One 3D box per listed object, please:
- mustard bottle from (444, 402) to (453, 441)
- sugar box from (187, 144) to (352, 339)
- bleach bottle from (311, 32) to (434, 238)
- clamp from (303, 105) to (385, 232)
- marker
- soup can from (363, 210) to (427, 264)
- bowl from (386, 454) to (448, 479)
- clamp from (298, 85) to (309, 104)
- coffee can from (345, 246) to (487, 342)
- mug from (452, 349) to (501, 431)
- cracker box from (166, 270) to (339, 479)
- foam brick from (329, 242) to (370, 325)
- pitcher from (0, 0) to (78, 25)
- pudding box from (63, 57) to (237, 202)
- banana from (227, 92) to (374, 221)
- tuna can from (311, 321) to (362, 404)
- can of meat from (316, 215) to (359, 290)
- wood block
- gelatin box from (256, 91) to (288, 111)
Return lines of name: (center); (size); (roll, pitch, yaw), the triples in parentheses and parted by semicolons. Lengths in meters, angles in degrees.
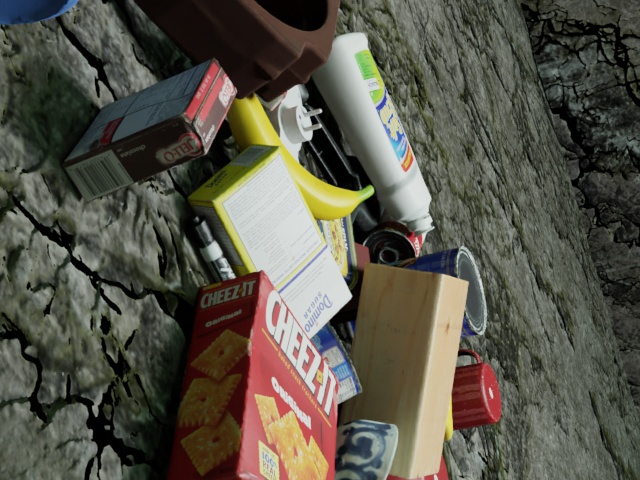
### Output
mustard bottle: (0.132, 0.151, 1.341); (0.096, 0.058, 0.191); (47, 36, -42)
sugar box: (-0.043, 0.009, 0.978); (0.093, 0.048, 0.176); (-42, 124, -31)
bleach bottle: (0.070, -0.122, 1.276); (0.251, 0.068, 0.102); (63, 24, -2)
clamp: (0.029, -0.070, 1.252); (0.209, 0.036, 0.164); (4, 70, -69)
marker: (-0.086, 0.029, 0.939); (0.121, 0.020, 0.020); (65, 25, -26)
soup can: (0.095, -0.004, 1.329); (0.068, 0.069, 0.102); (68, 24, -20)
bowl: (0.107, 0.278, 1.214); (0.162, 0.055, 0.162); (-13, 90, -68)
clamp: (-0.057, -0.219, 1.130); (0.171, 0.039, 0.120); (24, 50, -57)
coffee can: (0.108, 0.071, 1.220); (0.102, 0.140, 0.103); (-13, 90, -68)
mug: (0.191, 0.199, 1.425); (0.093, 0.082, 0.117); (51, 33, -46)
cracker box: (-0.046, 0.157, 0.876); (0.213, 0.072, 0.164); (-85, 152, -48)
foam brick: (0.025, 0.046, 1.157); (0.053, 0.051, 0.078); (23, 56, -62)
pitcher: (-0.215, -0.270, 0.683); (0.145, 0.149, 0.243); (58, 28, -72)
pudding box: (-0.124, -0.082, 0.786); (0.039, 0.114, 0.090); (60, 27, -27)
banana: (-0.030, -0.073, 1.018); (0.197, 0.037, 0.069); (39, 56, -31)
tuna can: (0.006, 0.118, 1.037); (0.086, 0.033, 0.086); (61, -10, 18)
can of meat: (-0.007, 0.001, 1.096); (0.083, 0.058, 0.102); (25, 54, -60)
wood block: (0.086, 0.135, 1.114); (0.090, 0.090, 0.206); (16, 83, -64)
gelatin box: (-0.068, -0.179, 1.044); (0.089, 0.030, 0.073); (34, 41, -19)
